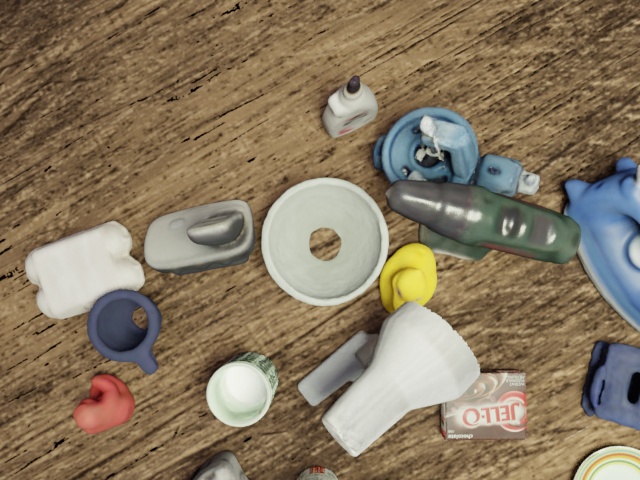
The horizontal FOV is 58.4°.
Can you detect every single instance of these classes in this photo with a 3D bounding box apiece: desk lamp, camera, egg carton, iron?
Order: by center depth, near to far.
[{"bbox_3d":[0.075,0.172,0.696,0.203,0.213,0.118,-41,87,-1],"label":"desk lamp"},{"bbox_3d":[0.422,0.020,0.732,0.118,0.141,0.258,-24,87,0],"label":"iron"},{"bbox_3d":[-0.144,0.378,0.746,0.137,0.101,0.143,-30,87,0],"label":"camera"},{"bbox_3d":[-0.319,0.043,0.781,0.150,0.069,0.107,-21,87,0],"label":"egg carton"}]

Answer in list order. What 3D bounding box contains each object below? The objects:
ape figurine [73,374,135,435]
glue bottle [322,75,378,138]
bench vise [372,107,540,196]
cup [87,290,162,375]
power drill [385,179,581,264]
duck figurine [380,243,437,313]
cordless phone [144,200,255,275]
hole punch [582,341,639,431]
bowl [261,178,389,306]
[{"bbox_3d":[-0.294,0.224,0.761,0.076,0.092,0.078,30,88,3],"label":"ape figurine"},{"bbox_3d":[0.040,-0.176,0.733,0.078,0.173,0.037,-30,87,0],"label":"glue bottle"},{"bbox_3d":[0.173,-0.111,0.704,0.207,0.219,0.121,-2,87,1],"label":"bench vise"},{"bbox_3d":[-0.240,0.121,0.763,0.091,0.095,0.118,-33,87,0],"label":"cup"},{"bbox_3d":[0.184,-0.020,0.705,0.229,0.208,0.076,12,87,2],"label":"power drill"},{"bbox_3d":[0.121,0.054,0.764,0.077,0.086,0.105,22,88,2],"label":"duck figurine"},{"bbox_3d":[-0.161,-0.006,0.723,0.147,0.185,0.094,-15,87,1],"label":"cordless phone"},{"bbox_3d":[0.410,0.195,0.750,0.101,0.091,0.109,13,88,2],"label":"hole punch"},{"bbox_3d":[0.007,0.003,0.774,0.167,0.074,0.167,0,87,1],"label":"bowl"}]
